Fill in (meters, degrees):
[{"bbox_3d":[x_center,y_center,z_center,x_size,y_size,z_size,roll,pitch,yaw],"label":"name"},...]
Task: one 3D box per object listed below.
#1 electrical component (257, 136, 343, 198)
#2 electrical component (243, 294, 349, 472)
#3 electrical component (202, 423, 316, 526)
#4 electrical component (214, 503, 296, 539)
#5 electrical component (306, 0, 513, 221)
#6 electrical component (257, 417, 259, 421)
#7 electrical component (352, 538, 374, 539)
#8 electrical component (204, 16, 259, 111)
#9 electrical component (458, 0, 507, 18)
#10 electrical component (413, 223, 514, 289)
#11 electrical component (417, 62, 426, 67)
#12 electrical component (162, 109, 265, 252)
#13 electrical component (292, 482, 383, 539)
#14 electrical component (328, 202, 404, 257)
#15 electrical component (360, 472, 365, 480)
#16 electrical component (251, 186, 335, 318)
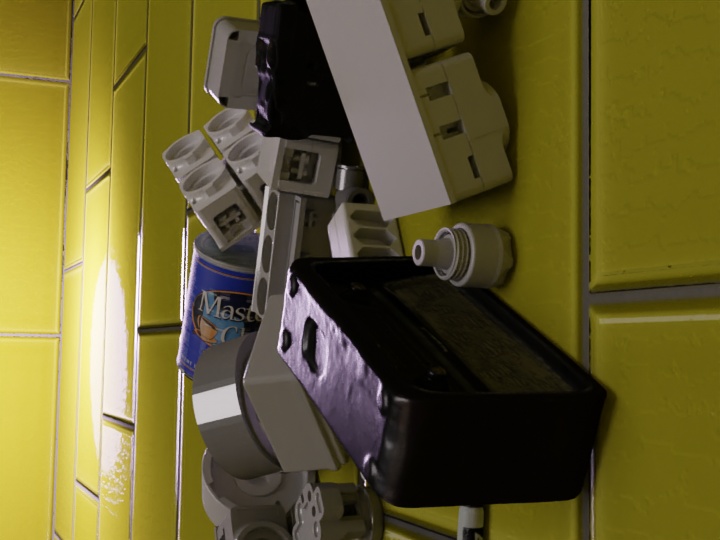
[{"bbox_3d":[-0.044,-0.148,0.971,0.089,0.062,0.150,-131,51,-70],"label":"electrical component"},{"bbox_3d":[-0.043,0.089,0.870,0.108,0.056,0.108,-77,-26,-51],"label":"electrical component"},{"bbox_3d":[-0.100,0.208,1.031,0.060,0.108,0.108,106,155,-43],"label":"electrical component"},{"bbox_3d":[-0.055,0.293,0.907,0.060,0.105,0.186,123,143,-50],"label":"electrical component"},{"bbox_3d":[0.032,-0.136,0.738,0.105,0.060,0.186,-9,102,67],"label":"electrical component"},{"bbox_3d":[-0.144,0.174,1.216,0.077,0.043,0.079,114,150,-41],"label":"electrical component"},{"bbox_3d":[0.020,0.246,0.799,0.061,0.061,0.096,50,124,59],"label":"electrical component"},{"bbox_3d":[-0.087,-0.196,1.033,0.057,0.113,0.078,-131,48,-55],"label":"electrical component"},{"bbox_3d":[0.077,-0.191,0.731,0.062,0.048,0.048,51,134,49],"label":"electrical component"},{"bbox_3d":[0.066,-0.010,0.709,0.043,0.062,0.043,-177,90,-67],"label":"electrical component"},{"bbox_3d":[0.036,-0.164,0.837,0.061,0.035,0.035,166,105,-64],"label":"electrical component"},{"bbox_3d":[-0.138,-0.106,1.136,0.060,0.105,0.186,58,176,-32],"label":"electrical component"},{"bbox_3d":[-0.017,0.207,0.889,0.078,0.057,0.058,116,148,-43],"label":"electrical component"},{"bbox_3d":[0.000,0.000,0.886,0.075,0.047,0.083,125,141,-52],"label":"electrical component"},{"bbox_3d":[0.031,0.142,0.774,0.043,0.062,0.043,-177,90,-67],"label":"electrical component"},{"bbox_3d":[-0.060,-0.013,1.010,0.079,0.063,0.121,-148,63,-64],"label":"electrical component"}]
